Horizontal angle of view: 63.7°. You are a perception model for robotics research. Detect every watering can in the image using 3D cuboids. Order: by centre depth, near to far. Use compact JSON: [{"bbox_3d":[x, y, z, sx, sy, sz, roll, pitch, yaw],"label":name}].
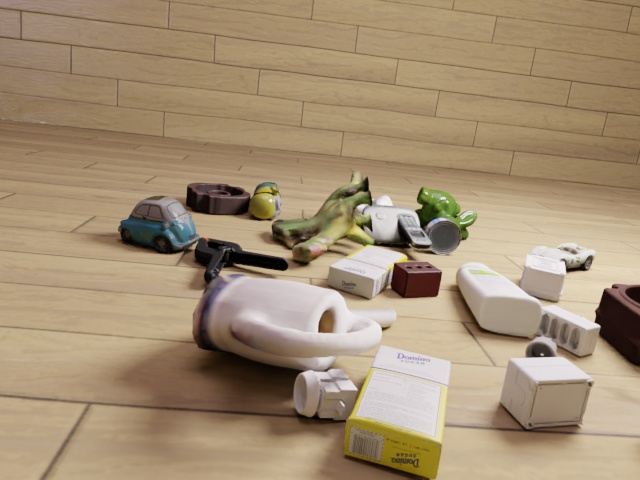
[{"bbox_3d":[-0.022,0.108,0.687,0.224,0.104,0.347,8,-1,20],"label":"watering can"}]

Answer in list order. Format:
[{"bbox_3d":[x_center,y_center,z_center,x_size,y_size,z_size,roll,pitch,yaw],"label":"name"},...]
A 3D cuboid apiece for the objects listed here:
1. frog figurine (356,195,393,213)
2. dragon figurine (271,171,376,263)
[{"bbox_3d":[0.127,-0.073,1.372,0.160,0.122,0.137,25,3,8],"label":"frog figurine"},{"bbox_3d":[0.004,-0.060,1.195,0.243,0.120,0.418,-10,25,3],"label":"dragon figurine"}]
